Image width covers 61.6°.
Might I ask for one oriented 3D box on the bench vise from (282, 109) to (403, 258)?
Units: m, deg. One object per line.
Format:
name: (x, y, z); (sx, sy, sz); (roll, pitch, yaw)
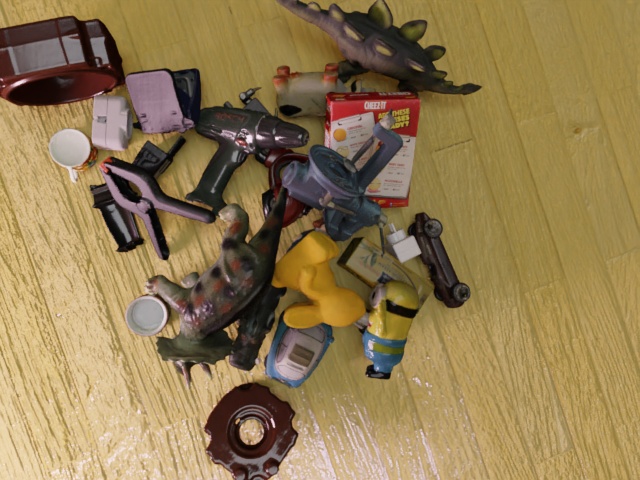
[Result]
bench vise: (0.065, -0.107, 0.925); (0.223, 0.129, 0.240); (31, 120, -17)

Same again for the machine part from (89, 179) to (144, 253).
machine part: (-0.373, -0.046, 1.002); (0.084, 0.039, 0.138); (-18, 90, -14)

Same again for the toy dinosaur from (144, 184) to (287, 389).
toy dinosaur: (-0.155, 0.077, 0.917); (0.405, 0.131, 0.192); (-47, 64, 8)

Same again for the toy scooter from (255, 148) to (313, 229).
toy scooter: (-0.051, -0.116, 1.034); (0.135, 0.075, 0.183); (-7, 85, -9)

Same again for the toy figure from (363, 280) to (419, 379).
toy figure: (0.125, 0.160, 0.970); (0.089, 0.082, 0.180); (3, 98, -17)

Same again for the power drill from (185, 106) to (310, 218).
power drill: (-0.150, -0.139, 0.980); (0.232, 0.086, 0.207); (24, 100, 22)

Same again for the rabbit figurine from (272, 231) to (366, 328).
rabbit figurine: (-0.001, 0.088, 0.943); (0.162, 0.122, 0.173); (-45, 90, -5)

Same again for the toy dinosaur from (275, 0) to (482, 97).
toy dinosaur: (0.096, -0.364, 0.998); (0.471, 0.198, 0.105); (17, 83, -10)

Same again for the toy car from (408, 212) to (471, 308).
toy car: (0.230, 0.042, 1.063); (0.053, 0.089, 0.202); (-25, 94, -12)

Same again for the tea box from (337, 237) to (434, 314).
tea box: (0.124, 0.067, 1.043); (0.169, 0.098, 0.068); (34, 84, -5)

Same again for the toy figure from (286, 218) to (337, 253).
toy figure: (-0.002, -0.002, 1.048); (0.154, 0.058, 0.064); (-45, 134, -9)

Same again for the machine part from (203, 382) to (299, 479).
machine part: (-0.127, 0.354, 0.994); (0.179, 0.056, 0.179); (3, 67, -6)

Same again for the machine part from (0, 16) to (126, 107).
machine part: (-0.446, -0.294, 0.912); (0.201, 0.201, 0.087); (-15, 93, -9)

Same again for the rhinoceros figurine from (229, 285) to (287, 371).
rhinoceros figurine: (-0.114, 0.148, 1.000); (0.073, 0.112, 0.190); (23, 78, -9)

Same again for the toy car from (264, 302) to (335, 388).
toy car: (-0.041, 0.202, 1.014); (0.109, 0.103, 0.161); (28, 83, -6)

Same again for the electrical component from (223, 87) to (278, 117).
electrical component: (-0.127, -0.244, 1.038); (0.078, 0.045, 0.102); (-37, 94, -9)

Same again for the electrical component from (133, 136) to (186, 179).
electrical component: (-0.304, -0.153, 0.995); (0.048, 0.075, 0.119); (36, 88, -7)

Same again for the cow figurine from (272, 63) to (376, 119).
cow figurine: (0.013, -0.268, 1.032); (0.195, 0.085, 0.127); (-1, 131, 3)

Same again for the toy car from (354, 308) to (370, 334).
toy car: (0.059, 0.136, 1.044); (0.202, 0.073, 0.056); (35, 88, -7)

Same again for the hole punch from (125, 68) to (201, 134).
hole punch: (-0.278, -0.257, 0.985); (0.142, 0.092, 0.115); (2, 114, 22)
